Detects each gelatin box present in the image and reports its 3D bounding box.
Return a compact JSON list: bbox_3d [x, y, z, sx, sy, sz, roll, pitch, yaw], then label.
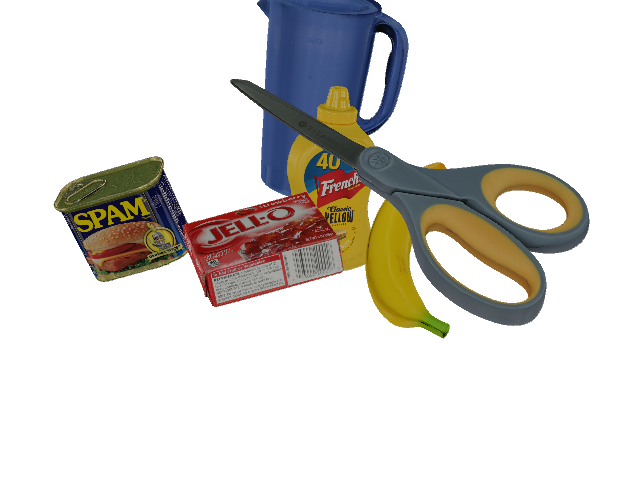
[{"bbox_3d":[-0.038,0.004,0.687,0.089,0.030,0.073,-15,28,-11],"label":"gelatin box"}]

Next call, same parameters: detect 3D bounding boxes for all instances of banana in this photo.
[{"bbox_3d":[0.074,0.005,0.914,0.069,0.197,0.037,8,-41,-3],"label":"banana"}]

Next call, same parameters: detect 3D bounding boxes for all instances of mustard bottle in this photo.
[{"bbox_3d":[0.012,-0.064,1.107,0.096,0.192,0.058,-5,21,-24],"label":"mustard bottle"}]

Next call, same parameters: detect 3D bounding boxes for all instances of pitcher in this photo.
[{"bbox_3d":[0.002,-0.175,1.285,0.144,0.243,0.149,-6,28,-27],"label":"pitcher"}]

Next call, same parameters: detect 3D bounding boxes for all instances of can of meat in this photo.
[{"bbox_3d":[-0.174,-0.018,0.961,0.102,0.084,0.057,-15,30,11],"label":"can of meat"}]

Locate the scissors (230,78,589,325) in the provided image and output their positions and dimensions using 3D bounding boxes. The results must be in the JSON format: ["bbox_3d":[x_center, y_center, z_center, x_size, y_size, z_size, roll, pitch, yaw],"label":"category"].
[{"bbox_3d":[0.048,-0.039,0.525,0.096,0.202,0.016,-27,-33,-22],"label":"scissors"}]
